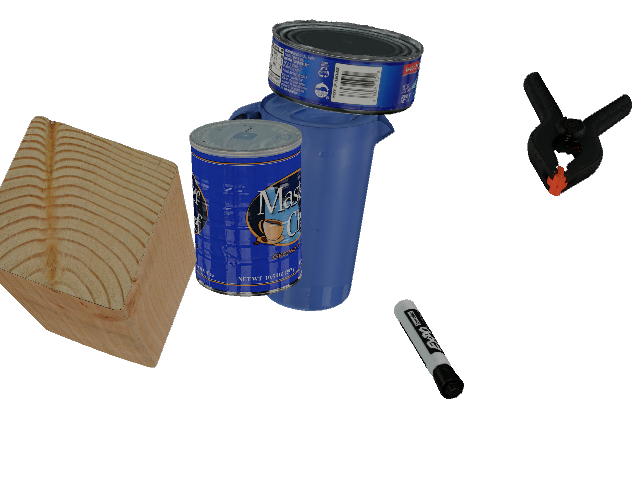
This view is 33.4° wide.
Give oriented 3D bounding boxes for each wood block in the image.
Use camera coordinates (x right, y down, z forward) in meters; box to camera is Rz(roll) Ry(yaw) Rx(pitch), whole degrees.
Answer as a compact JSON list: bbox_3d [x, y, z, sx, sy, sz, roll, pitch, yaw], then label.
[{"bbox_3d":[-0.140,0.011,0.680,0.090,0.091,0.206,20,-15,2],"label":"wood block"}]

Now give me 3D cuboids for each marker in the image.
[{"bbox_3d":[0.084,0.085,0.837,0.020,0.020,0.121,0,28,-16],"label":"marker"}]

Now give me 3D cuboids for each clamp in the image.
[{"bbox_3d":[0.259,-0.120,1.154,0.120,0.039,0.171,18,48,18],"label":"clamp"}]

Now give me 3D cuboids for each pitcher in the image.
[{"bbox_3d":[-0.019,-0.047,1.227,0.144,0.243,0.149,-19,35,-41],"label":"pitcher"}]

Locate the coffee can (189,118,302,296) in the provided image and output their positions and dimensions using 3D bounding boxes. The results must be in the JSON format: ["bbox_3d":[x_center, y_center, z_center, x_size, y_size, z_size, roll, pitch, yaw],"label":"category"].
[{"bbox_3d":[-0.068,-0.032,0.996,0.103,0.140,0.103,0,22,0],"label":"coffee can"}]

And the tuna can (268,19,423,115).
[{"bbox_3d":[0.014,-0.098,0.603,0.086,0.034,0.086,6,22,-3],"label":"tuna can"}]
